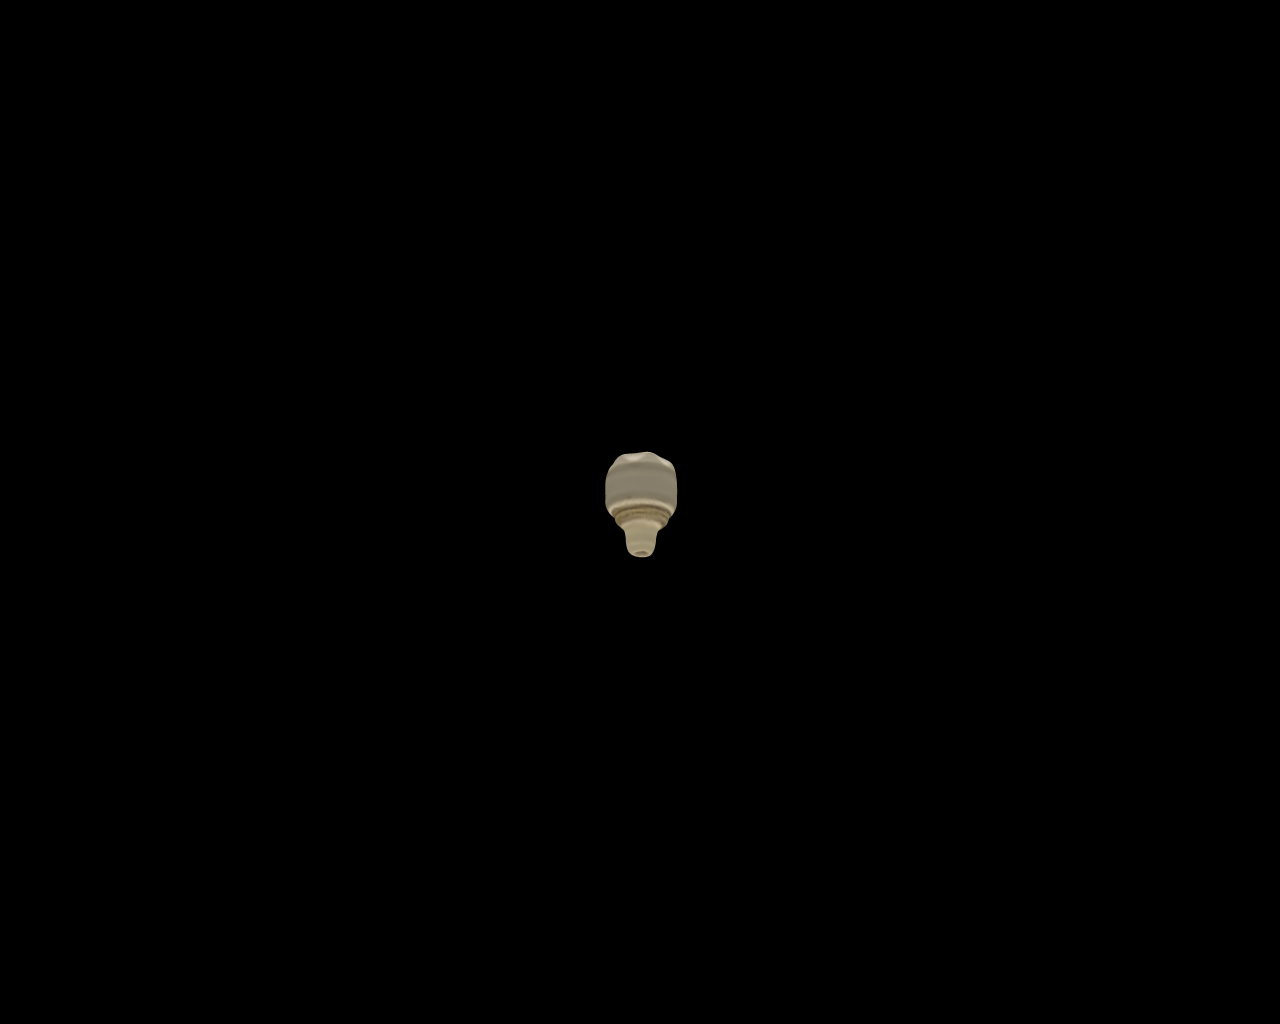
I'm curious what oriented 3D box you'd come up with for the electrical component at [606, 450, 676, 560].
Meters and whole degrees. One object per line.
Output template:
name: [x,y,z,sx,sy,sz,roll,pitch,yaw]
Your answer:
electrical component: [0.001,-0.003,0.650,0.043,0.062,0.043,0,-22,0]
